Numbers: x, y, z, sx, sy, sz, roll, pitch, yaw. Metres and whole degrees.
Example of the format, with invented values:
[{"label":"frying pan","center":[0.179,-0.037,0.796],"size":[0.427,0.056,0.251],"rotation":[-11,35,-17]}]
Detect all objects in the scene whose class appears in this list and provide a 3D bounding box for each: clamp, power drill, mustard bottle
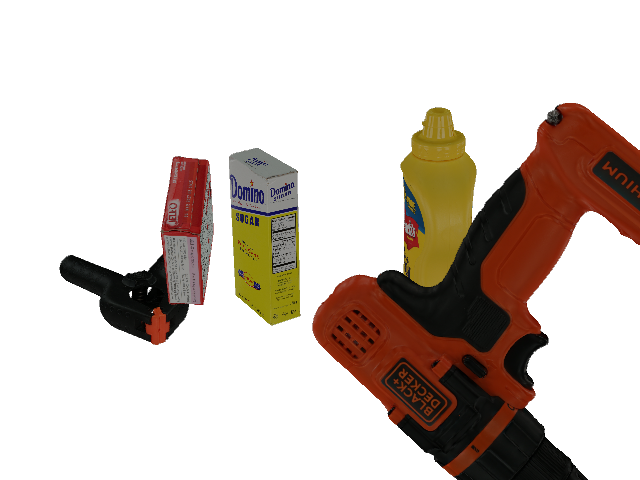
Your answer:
[{"label":"clamp","center":[-0.159,0.044,0.985],"size":[0.120,0.039,0.172],"rotation":[-16,30,-26]},{"label":"power drill","center":[0.114,0.041,0.534],"size":[0.184,0.188,0.057],"rotation":[41,13,5]},{"label":"mustard bottle","center":[0.092,-0.012,0.844],"size":[0.058,0.192,0.096],"rotation":[-3,26,-3]}]

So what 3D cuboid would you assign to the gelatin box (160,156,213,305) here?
[{"label":"gelatin box","center":[-0.099,-0.006,0.794],"size":[0.030,0.073,0.089],"rotation":[3,-39,0]}]

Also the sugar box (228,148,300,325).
[{"label":"sugar box","center":[-0.062,-0.005,1.183],"size":[0.048,0.176,0.093],"rotation":[-17,28,-27]}]
